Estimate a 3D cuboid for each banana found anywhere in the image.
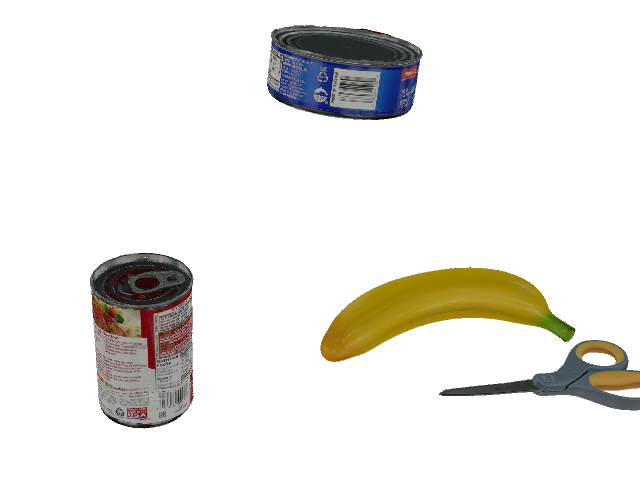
[{"bbox_3d":[0.086,0.049,0.767,0.197,0.037,0.070,-4,32,-19],"label":"banana"}]

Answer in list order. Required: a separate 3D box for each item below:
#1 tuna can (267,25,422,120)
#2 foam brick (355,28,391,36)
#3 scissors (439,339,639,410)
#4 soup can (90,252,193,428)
[{"bbox_3d":[0.013,-0.096,0.604,0.086,0.034,0.086,6,22,-3],"label":"tuna can"},{"bbox_3d":[0.016,-0.152,0.918,0.078,0.051,0.053,-9,20,-24],"label":"foam brick"},{"bbox_3d":[0.194,0.112,0.916,0.201,0.016,0.096,6,28,-6],"label":"scissors"},{"bbox_3d":[-0.121,0.069,0.733,0.068,0.102,0.068,2,29,-2],"label":"soup can"}]
